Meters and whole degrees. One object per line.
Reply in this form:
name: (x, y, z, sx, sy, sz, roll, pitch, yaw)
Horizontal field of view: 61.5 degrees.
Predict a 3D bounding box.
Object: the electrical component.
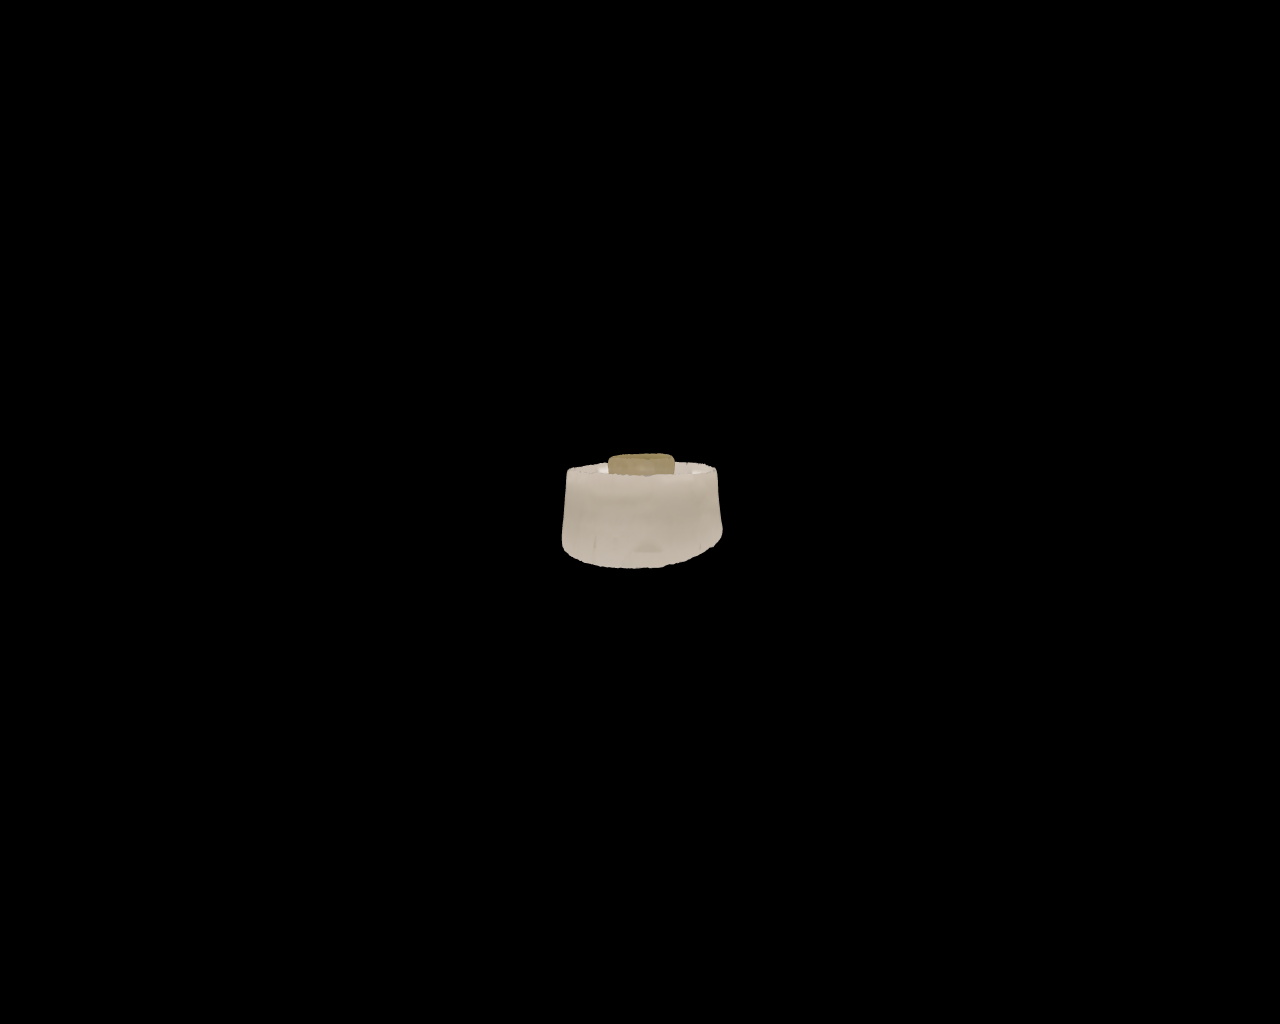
electrical component: (0.001, -0.003, 0.650, 0.099, 0.064, 0.099, 0, 7, 0)
